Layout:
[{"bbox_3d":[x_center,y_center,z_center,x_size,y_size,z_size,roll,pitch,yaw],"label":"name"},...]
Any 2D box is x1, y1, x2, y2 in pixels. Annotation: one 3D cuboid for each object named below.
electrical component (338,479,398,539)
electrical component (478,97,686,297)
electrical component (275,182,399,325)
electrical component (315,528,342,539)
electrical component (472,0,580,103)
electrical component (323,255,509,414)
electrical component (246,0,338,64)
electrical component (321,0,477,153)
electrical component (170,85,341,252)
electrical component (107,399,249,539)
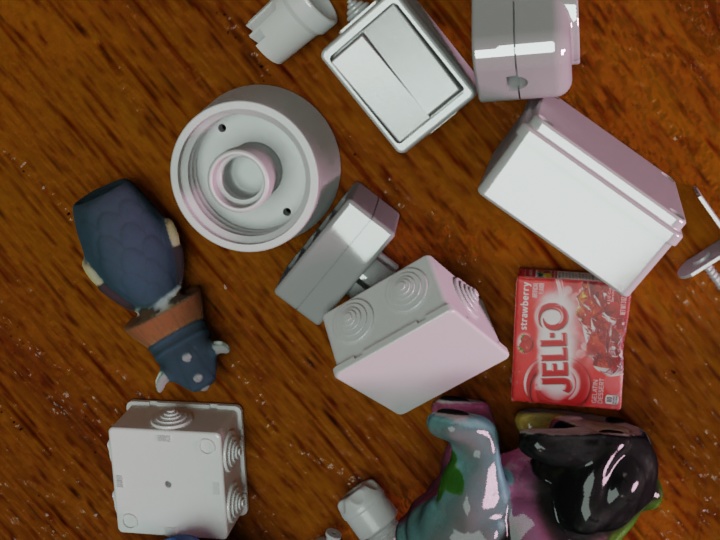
[{"bbox_3d":[0.013,0.182,0.768,0.035,0.035,0.061,-37,88,18],"label":"electrical component"},{"bbox_3d":[0.133,-0.049,0.643,0.109,0.108,0.056,35,112,-1],"label":"electrical component"},{"bbox_3d":[0.000,0.000,0.715,0.076,0.047,0.083,37,109,-7],"label":"electrical component"},{"bbox_3d":[-0.032,0.224,0.789,0.040,0.040,0.078,22,109,4],"label":"electrical component"},{"bbox_3d":[0.097,-0.149,0.629,0.059,0.053,0.095,-3,64,11],"label":"electrical component"},{"bbox_3d":[0.035,0.043,0.697,0.100,0.100,0.048,-31,54,17],"label":"electrical component"},{"bbox_3d":[-0.044,-0.158,0.681,0.046,0.040,0.040,-36,97,23],"label":"electrical component"},{"bbox_3d":[0.022,-0.128,0.665,0.062,0.061,0.096,-38,96,18],"label":"electrical component"},{"bbox_3d":[-0.071,-0.063,0.703,0.108,0.060,0.108,3,106,10],"label":"electrical component"},{"bbox_3d":[-0.132,0.145,0.781,0.100,0.048,0.099,1,106,10],"label":"electrical component"}]
